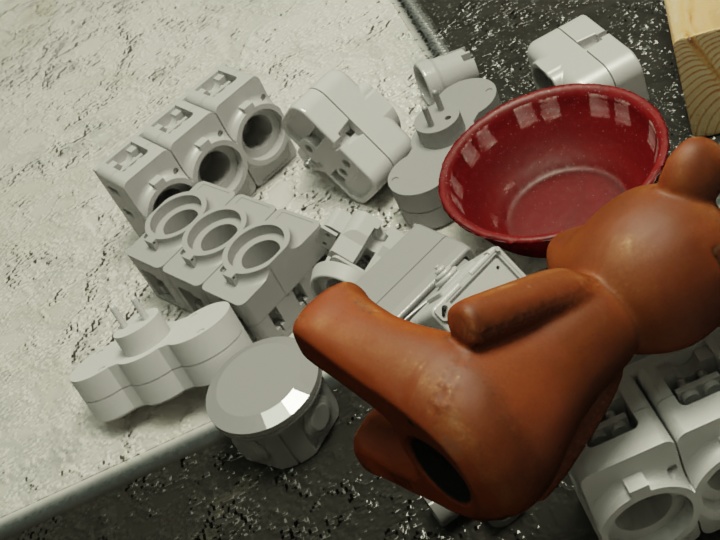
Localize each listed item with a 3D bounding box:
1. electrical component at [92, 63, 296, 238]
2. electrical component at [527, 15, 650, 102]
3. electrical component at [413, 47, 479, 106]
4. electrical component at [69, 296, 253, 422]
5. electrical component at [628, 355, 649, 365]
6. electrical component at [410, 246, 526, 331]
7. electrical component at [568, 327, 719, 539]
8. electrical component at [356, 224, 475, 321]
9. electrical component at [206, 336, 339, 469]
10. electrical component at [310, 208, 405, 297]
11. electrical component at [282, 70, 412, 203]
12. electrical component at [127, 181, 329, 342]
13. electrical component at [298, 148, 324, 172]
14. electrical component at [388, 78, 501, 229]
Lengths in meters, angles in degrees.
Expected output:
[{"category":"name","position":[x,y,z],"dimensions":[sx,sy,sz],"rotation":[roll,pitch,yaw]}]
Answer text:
[{"category":"electrical component","position":[-0.136,-0.092,0.920],"dimensions":[0.150,0.089,0.062],"rotation":[-44,43,-19]},{"category":"electrical component","position":[0.173,-0.150,0.839],"dimensions":[0.059,0.053,0.095],"rotation":[-29,40,-1]},{"category":"electrical component","position":[0.075,-0.167,0.924],"dimensions":[0.046,0.040,0.040],"rotation":[-24,39,-5]},{"category":"electrical component","position":[-0.151,0.052,0.766],"dimensions":[0.138,0.073,0.052],"rotation":[-21,21,22]},{"category":"electrical component","position":[0.140,0.058,0.607],"dimensions":[0.050,0.089,0.056],"rotation":[-40,41,-14]},{"category":"electrical component","position":[0.077,0.034,0.661],"dimensions":[0.062,0.096,0.061],"rotation":[-44,2,-19]},{"category":"electrical component","position":[0.183,0.086,0.553],"dimensions":[0.150,0.089,0.061],"rotation":[-25,40,3]},{"category":"electrical component","position":[0.046,0.018,0.723],"dimensions":[0.096,0.061,0.061],"rotation":[-44,43,-19]},{"category":"electrical component","position":[-0.057,0.088,0.714],"dimensions":[0.080,0.051,0.080],"rotation":[-15,41,14]},{"category":"electrical component","position":[0.000,0.000,0.767],"dimensions":[0.078,0.058,0.057],"rotation":[30,60,3]},{"category":"electrical component","position":[-0.007,-0.110,0.863],"dimensions":[0.059,0.095,0.054],"rotation":[-47,4,-21]},{"category":"electrical component","position":[-0.100,-0.009,0.833],"dimensions":[0.150,0.061,0.089],"rotation":[21,59,42]},{"category":"electrical component","position":[-0.019,-0.114,0.915],"dimensions":[0.043,0.043,0.081],"rotation":[20,58,41]},{"category":"electrical component","position":[0.065,-0.104,0.835],"dimensions":[0.052,0.073,0.138],"rotation":[7,50,34]}]
